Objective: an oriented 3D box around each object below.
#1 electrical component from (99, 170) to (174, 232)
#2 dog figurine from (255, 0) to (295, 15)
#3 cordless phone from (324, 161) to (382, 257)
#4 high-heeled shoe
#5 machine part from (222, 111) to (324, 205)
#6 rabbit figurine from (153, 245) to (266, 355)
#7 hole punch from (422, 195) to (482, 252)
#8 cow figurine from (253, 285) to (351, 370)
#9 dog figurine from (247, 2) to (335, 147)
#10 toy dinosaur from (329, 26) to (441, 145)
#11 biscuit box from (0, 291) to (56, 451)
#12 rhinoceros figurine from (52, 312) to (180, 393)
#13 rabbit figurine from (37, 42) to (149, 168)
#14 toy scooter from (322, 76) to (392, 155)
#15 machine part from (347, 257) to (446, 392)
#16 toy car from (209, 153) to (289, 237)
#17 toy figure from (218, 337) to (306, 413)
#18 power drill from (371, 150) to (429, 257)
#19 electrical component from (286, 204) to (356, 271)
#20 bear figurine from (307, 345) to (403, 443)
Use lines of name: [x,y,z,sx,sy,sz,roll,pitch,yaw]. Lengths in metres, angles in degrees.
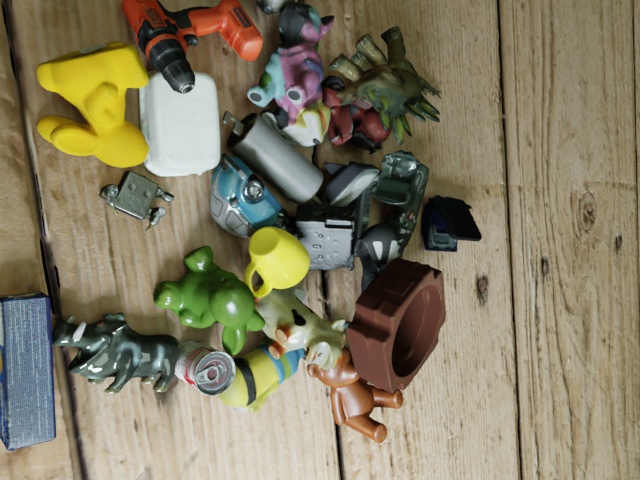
electrical component: [-0.278,-0.060,0.814,0.102,0.045,0.078,35,73,-32]
dog figurine: [-0.130,-0.429,0.867,0.172,0.121,0.190,-45,125,-14]
cordless phone: [0.059,-0.055,1.021,0.146,0.089,0.184,-12,107,-68]
high-heeled shoe: [0.096,0.076,1.024,0.145,0.086,0.248,-13,129,-45]
machine part: [-0.076,-0.140,0.941,0.243,0.079,0.079,39,70,-30]
rabbit figurine: [-0.159,0.103,0.831,0.121,0.170,0.159,-43,115,-27]
hole punch: [0.289,-0.033,1.222,0.142,0.092,0.116,3,60,-34]
cow figurine: [-0.036,0.146,0.925,0.127,0.195,0.085,-22,143,-40]
dog figurine: [-0.030,-0.299,0.948,0.191,0.109,0.219,56,44,-52]
toy dinosaur: [0.145,-0.292,1.026,0.198,0.105,0.471,59,35,-7]
biscuit box: [-0.400,0.174,0.726,0.063,0.059,0.202,-3,93,-38]
rhinoceros figurine: [-0.297,0.165,0.793,0.190,0.073,0.112,20,82,-36]
rabbit figurine: [-0.304,-0.174,0.753,0.162,0.122,0.173,-35,130,-27]
toy scooter: [0.066,-0.219,1.029,0.183,0.075,0.135,26,54,-33]
machine part: [0.139,0.148,0.956,0.201,0.087,0.201,-44,135,-33]
toy car: [-0.131,-0.060,0.898,0.103,0.109,0.161,-40,133,-2]
toy figure: [-0.101,0.222,0.937,0.180,0.082,0.089,-31,109,-28]
power drill: [0.160,-0.068,1.071,0.232,0.086,0.207,-69,155,-13]
electrical component: [-0.002,-0.003,0.969,0.058,0.134,0.114,-83,172,-55]
bear figurine: [0.065,0.273,1.024,0.120,0.132,0.195,-50,134,-39]
